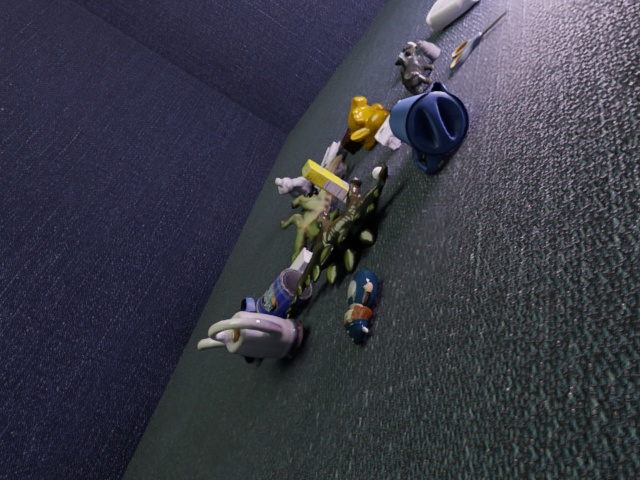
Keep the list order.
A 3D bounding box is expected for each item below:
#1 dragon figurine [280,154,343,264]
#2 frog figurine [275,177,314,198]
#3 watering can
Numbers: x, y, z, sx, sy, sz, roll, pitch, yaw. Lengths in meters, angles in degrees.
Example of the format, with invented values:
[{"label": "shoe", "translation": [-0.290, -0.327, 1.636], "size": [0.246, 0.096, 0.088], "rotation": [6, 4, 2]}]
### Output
[{"label": "dragon figurine", "translation": [0.005, -0.083, 1.654], "size": [0.409, 0.121, 0.246], "rotation": [-60, 31, 4]}, {"label": "frog figurine", "translation": [-0.107, -0.221, 2.115], "size": [0.124, 0.158, 0.137], "rotation": [-61, 14, -10]}, {"label": "watering can", "translation": [-0.179, 0.248, 1.310], "size": [0.342, 0.224, 0.106], "rotation": [-37, 45, 57]}]
